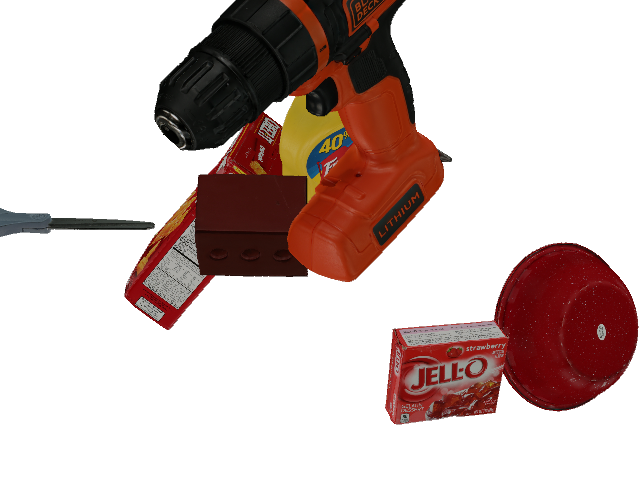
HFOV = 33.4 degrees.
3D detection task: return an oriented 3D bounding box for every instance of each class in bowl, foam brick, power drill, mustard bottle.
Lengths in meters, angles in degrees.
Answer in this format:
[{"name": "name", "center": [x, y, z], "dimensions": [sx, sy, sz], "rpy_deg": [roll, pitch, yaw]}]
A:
[{"name": "bowl", "center": [0.243, 0.083, 0.997], "dimensions": [0.161, 0.162, 0.055], "rpy_deg": [0, 1, -27]}, {"name": "foam brick", "center": [-0.047, -0.010, 0.736], "dimensions": [0.078, 0.051, 0.053], "rpy_deg": [1, -34, -1]}, {"name": "power drill", "center": [0.003, -0.064, 0.558], "dimensions": [0.057, 0.184, 0.187], "rpy_deg": [30, -28, 31]}, {"name": "mustard bottle", "center": [0.005, -0.088, 0.981], "dimensions": [0.096, 0.192, 0.058], "rpy_deg": [-31, 55, -29]}]

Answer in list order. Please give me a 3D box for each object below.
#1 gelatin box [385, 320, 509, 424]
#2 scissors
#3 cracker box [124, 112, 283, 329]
[{"name": "gelatin box", "center": [0.098, 0.103, 0.837], "dimensions": [0.089, 0.073, 0.030], "rpy_deg": [-4, 29, -15]}, {"name": "scissors", "center": [-0.248, -0.008, 0.885], "dimensions": [0.202, 0.016, 0.096], "rpy_deg": [7, 24, 8]}, {"name": "cracker box", "center": [-0.120, -0.026, 1.187], "dimensions": [0.072, 0.214, 0.164], "rpy_deg": [36, 25, -11]}]
